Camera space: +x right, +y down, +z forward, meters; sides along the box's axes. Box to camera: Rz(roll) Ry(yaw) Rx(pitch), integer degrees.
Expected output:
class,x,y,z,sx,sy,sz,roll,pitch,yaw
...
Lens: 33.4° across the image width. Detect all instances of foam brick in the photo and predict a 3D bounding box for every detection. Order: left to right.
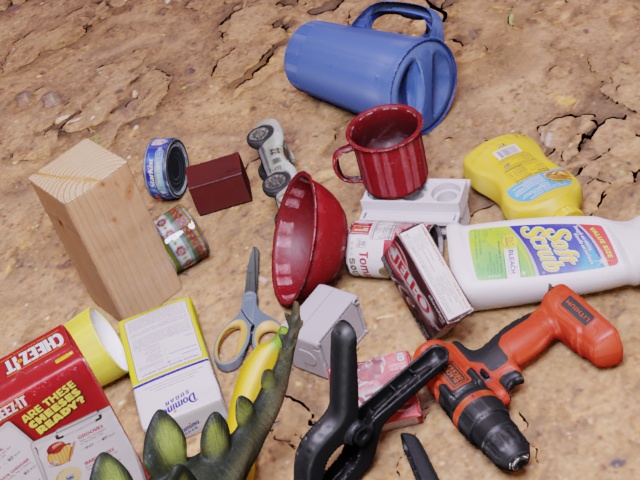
class,x,y,z,sx,sy,sz,roll,pitch,yaw
foam brick,-0.137,-0.076,1.449,0.078,0.051,0.053,-16,41,3

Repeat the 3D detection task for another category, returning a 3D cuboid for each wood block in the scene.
class,x,y,z,sx,sy,sz,roll,pitch,yaw
wood block,-0.256,-0.005,1.292,0.090,0.206,0.091,-39,45,-23

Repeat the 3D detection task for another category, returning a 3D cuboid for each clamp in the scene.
class,x,y,z,sx,sy,sz,roll,pitch,yaw
clamp,0.039,0.177,1.039,0.164,0.210,0.036,10,18,-43
clamp,0.094,0.259,0.994,0.120,0.039,0.172,-36,43,-19

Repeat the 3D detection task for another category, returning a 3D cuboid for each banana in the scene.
class,x,y,z,sx,sy,sz,roll,pitch,yaw
banana,-0.075,0.185,1.122,0.037,0.070,0.197,19,57,-12

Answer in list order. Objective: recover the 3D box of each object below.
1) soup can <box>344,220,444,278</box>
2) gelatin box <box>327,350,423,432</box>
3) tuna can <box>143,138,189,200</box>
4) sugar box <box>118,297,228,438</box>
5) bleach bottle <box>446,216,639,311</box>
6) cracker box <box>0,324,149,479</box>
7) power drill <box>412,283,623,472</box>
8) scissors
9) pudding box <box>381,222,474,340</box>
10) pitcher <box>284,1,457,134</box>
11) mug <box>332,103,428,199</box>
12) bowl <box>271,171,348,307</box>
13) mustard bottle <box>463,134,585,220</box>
class,x,y,z,sx,sy,sz,roll,pitch,yaw
soup can,0.087,0.012,1.255,0.102,0.068,0.068,4,44,24
gelatin box,0.057,0.161,1.107,0.089,0.030,0.073,-13,64,7
tuna can,-0.212,-0.099,1.476,0.034,0.086,0.086,0,43,16
sugar box,-0.168,0.148,1.213,0.093,0.048,0.176,-21,44,-4
bleach bottle,0.270,0.013,1.172,0.251,0.068,0.102,-10,61,12
cracker box,-0.276,0.208,1.051,0.164,0.213,0.072,-30,42,-15
power drill,0.209,0.133,1.081,0.187,0.057,0.185,-27,41,-11
scissors,-0.068,0.079,1.277,0.096,0.016,0.201,2,44,20
pudding box,0.114,0.046,1.155,0.039,0.090,0.113,-28,78,-15
pitcher,0.067,-0.248,1.505,0.149,0.145,0.243,-42,43,-24
mug,0.073,-0.100,1.275,0.117,0.081,0.093,-18,40,0
bowl,-0.008,0.002,1.264,0.055,0.162,0.162,8,37,-18
mustard bottle,0.257,-0.057,1.278,0.096,0.058,0.192,-21,39,-14
